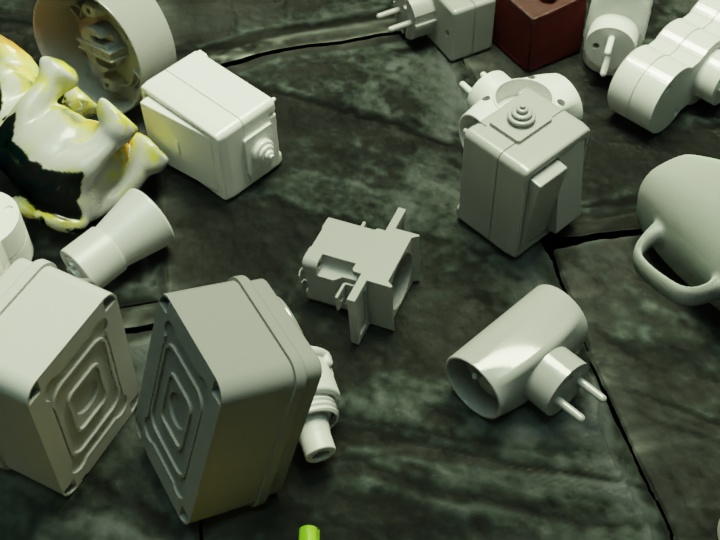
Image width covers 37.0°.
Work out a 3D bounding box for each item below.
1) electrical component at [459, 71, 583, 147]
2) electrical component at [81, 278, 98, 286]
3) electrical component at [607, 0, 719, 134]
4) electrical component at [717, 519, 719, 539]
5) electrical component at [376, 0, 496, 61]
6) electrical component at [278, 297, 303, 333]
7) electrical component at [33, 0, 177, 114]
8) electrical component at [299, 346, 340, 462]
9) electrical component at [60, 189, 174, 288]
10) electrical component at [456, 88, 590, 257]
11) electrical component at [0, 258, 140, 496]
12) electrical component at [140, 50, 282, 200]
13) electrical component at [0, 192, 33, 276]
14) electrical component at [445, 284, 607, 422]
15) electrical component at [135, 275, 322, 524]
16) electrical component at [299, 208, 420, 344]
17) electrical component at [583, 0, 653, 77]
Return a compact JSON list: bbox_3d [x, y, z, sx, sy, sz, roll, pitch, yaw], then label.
[{"bbox_3d":[0.103,-0.115,0.761,0.077,0.044,0.079,-27,55,-20],"label":"electrical component"},{"bbox_3d":[-0.187,0.023,0.655,0.046,0.040,0.040,4,50,12],"label":"electrical component"},{"bbox_3d":[0.250,-0.143,0.777,0.138,0.052,0.074,-38,58,-26],"label":"electrical component"},{"bbox_3d":[0.211,0.125,0.549,0.045,0.055,0.045,-1,50,1],"label":"electrical component"},{"bbox_3d":[0.051,-0.202,0.835,0.076,0.047,0.083,-22,53,-17],"label":"electrical component"},{"bbox_3d":[-0.060,0.043,0.636,0.046,0.040,0.040,-28,55,-15],"label":"electrical component"},{"bbox_3d":[-0.181,-0.164,0.777,0.064,0.099,0.099,-33,56,-31],"label":"electrical component"},{"bbox_3d":[-0.031,0.077,0.603,0.048,0.048,0.062,-15,57,-11],"label":"electrical component"},{"bbox_3d":[-0.157,-0.016,0.687,0.044,0.044,0.065,36,64,27],"label":"electrical component"},{"bbox_3d":[0.106,-0.064,0.684,0.062,0.096,0.061,-35,58,-25],"label":"electrical component"},{"bbox_3d":[-0.169,0.058,0.577,0.057,0.113,0.078,22,54,15],"label":"electrical component"},{"bbox_3d":[-0.100,-0.095,0.737,0.096,0.061,0.061,35,59,27],"label":"electrical component"},{"bbox_3d":[-0.244,0.002,0.651,0.052,0.073,0.138,2,50,3],"label":"electrical component"},{"bbox_3d":[0.104,0.057,0.617,0.077,0.043,0.079,-36,58,-25],"label":"electrical component"},{"bbox_3d":[-0.071,0.067,0.563,0.057,0.113,0.078,-11,48,-33],"label":"electrical component"},{"bbox_3d":[0.000,0.000,0.669,0.064,0.042,0.081,15,51,18],"label":"electrical component"},{"bbox_3d":[0.187,-0.175,0.789,0.043,0.077,0.079,14,52,13],"label":"electrical component"}]
